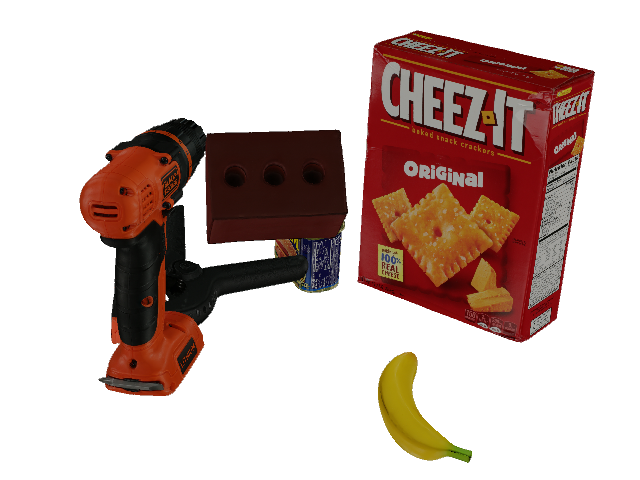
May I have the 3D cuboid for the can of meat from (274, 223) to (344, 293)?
[{"bbox_3d":[-0.015,-0.001,1.217,0.057,0.084,0.102,-13,39,-21],"label":"can of meat"}]

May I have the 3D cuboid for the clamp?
[{"bbox_3d":[-0.135,0.033,1.016,0.165,0.036,0.209,26,37,28],"label":"clamp"}]

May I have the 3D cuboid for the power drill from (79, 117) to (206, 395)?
[{"bbox_3d":[-0.127,0.010,0.821,0.057,0.188,0.184,3,22,13],"label":"power drill"}]

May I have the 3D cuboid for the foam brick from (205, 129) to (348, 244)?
[{"bbox_3d":[-0.028,-0.030,0.614,0.078,0.053,0.051,-3,-14,-7],"label":"foam brick"}]

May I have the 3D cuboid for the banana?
[{"bbox_3d":[0.094,0.176,1.128,0.069,0.037,0.198,11,24,-19],"label":"banana"}]

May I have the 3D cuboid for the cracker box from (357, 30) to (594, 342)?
[{"bbox_3d":[0.116,-0.044,0.855,0.164,0.214,0.071,21,31,34],"label":"cracker box"}]
